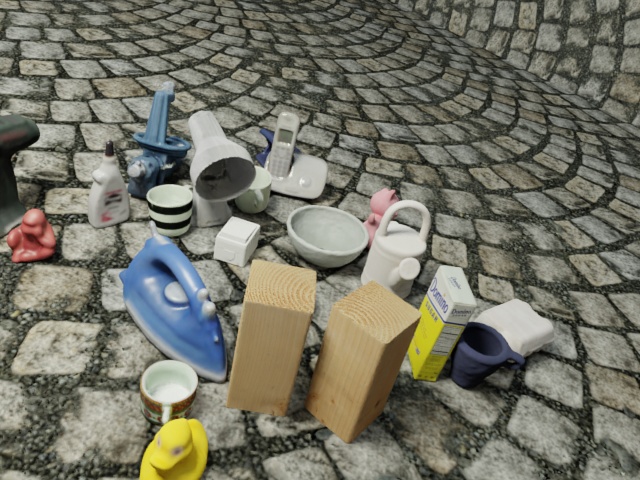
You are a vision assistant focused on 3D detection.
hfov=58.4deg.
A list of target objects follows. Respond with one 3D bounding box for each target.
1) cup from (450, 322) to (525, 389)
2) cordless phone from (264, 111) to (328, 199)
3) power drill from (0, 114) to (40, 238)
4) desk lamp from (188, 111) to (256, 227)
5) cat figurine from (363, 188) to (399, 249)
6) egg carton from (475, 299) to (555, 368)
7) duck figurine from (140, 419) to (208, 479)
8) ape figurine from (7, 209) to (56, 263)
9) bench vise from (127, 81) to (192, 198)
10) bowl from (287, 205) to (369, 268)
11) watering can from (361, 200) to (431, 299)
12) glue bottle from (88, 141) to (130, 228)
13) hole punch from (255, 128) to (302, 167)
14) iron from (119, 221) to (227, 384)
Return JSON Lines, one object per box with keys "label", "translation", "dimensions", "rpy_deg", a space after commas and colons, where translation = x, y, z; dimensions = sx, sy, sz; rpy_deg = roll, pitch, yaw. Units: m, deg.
{"label": "cup", "translation": [0.264, 0.200, 0.936], "dimensions": [0.117, 0.095, 0.092], "rpy_deg": [20, 35, 9]}
{"label": "cordless phone", "translation": [-0.048, -0.191, 1.303], "dimensions": [0.147, 0.185, 0.094], "rpy_deg": [11, 34, -4]}
{"label": "power drill", "translation": [-0.567, -0.114, 0.981], "dimensions": [0.075, 0.208, 0.230], "rpy_deg": [16, 34, 3]}
{"label": "desk lamp", "translation": [-0.218, -0.130, 1.127], "dimensions": [0.118, 0.213, 0.202], "rpy_deg": [-9, 40, -30]}
{"label": "cat figurine", "translation": [0.128, -0.058, 1.236], "dimensions": [0.067, 0.118, 0.128], "rpy_deg": [26, 36, 17]}
{"label": "egg carton", "translation": [0.348, 0.167, 1.037], "dimensions": [0.151, 0.069, 0.107], "rpy_deg": [-14, 43, -35]}
{"label": "duck figurine", "translation": [-0.177, 0.255, 0.705], "dimensions": [0.077, 0.086, 0.105], "rpy_deg": [22, 35, 11]}
{"label": "ape figurine", "translation": [-0.483, -0.011, 0.969], "dimensions": [0.077, 0.092, 0.076], "rpy_deg": [21, 35, 10]}
{"label": "bench vise", "translation": [-0.328, -0.203, 1.187], "dimensions": [0.122, 0.220, 0.207], "rpy_deg": [5, 35, -13]}
{"label": "bowl", "translation": [0.010, 0.004, 1.143], "dimensions": [0.167, 0.075, 0.167], "rpy_deg": [10, 34, -7]}
{"label": "watering can", "translation": [0.151, 0.016, 1.070], "dimensions": [0.101, 0.194, 0.172], "rpy_deg": [-6, 39, -27]}
{"label": "glue bottle", "translation": [-0.392, -0.106, 1.065], "dimensions": [0.037, 0.173, 0.078], "rpy_deg": [33, 39, 26]}
{"label": "hole punch", "translation": [-0.096, -0.224, 1.415], "dimensions": [0.101, 0.091, 0.108], "rpy_deg": [-12, 42, -33]}
{"label": "iron", "translation": [-0.210, 0.087, 0.884], "dimensions": [0.119, 0.141, 0.257], "rpy_deg": [-19, 46, -39]}
